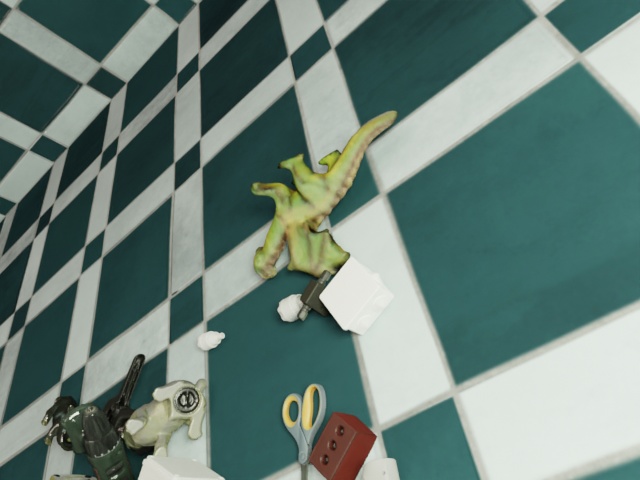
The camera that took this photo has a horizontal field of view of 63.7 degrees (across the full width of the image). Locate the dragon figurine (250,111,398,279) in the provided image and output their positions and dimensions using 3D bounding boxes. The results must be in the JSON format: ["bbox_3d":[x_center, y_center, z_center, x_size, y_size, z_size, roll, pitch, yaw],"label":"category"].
[{"bbox_3d":[0.003,-0.048,0.962,0.405,0.122,0.247,-30,65,32],"label":"dragon figurine"}]
